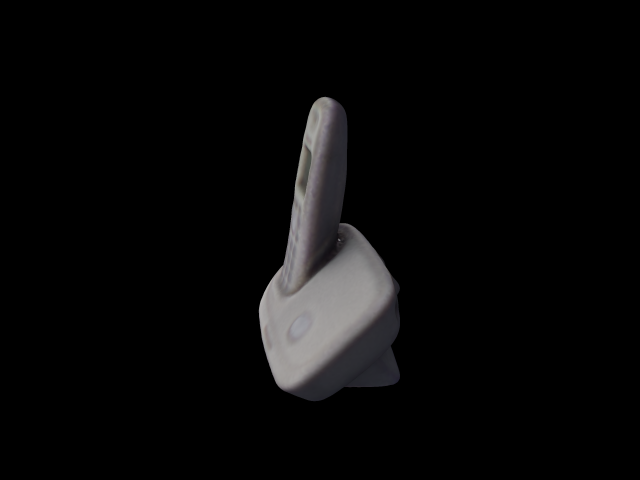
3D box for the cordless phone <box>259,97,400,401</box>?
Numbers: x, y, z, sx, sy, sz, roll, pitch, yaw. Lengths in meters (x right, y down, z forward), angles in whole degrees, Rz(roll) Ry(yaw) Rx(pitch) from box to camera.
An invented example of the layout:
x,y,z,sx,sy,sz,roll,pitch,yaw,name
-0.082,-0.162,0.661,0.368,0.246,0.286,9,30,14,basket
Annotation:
x,y,z,sx,sy,sz,roll,pitch,yaw,name
0.004,0.001,0.400,0.094,0.185,0.147,-6,24,-14,cordless phone
